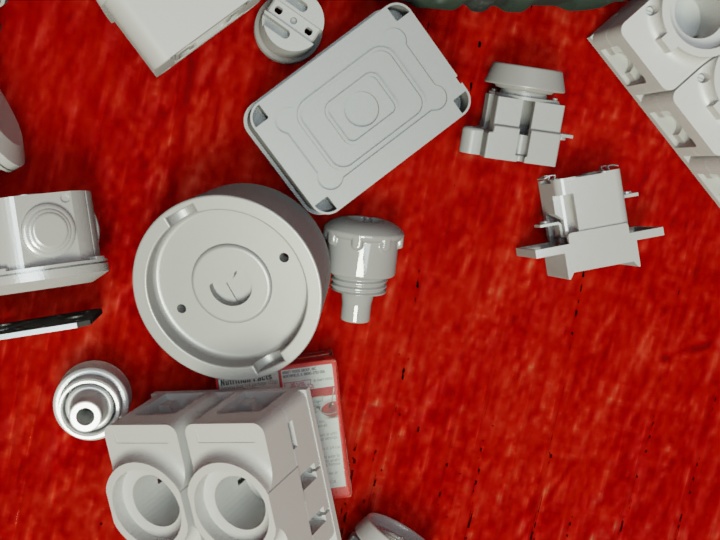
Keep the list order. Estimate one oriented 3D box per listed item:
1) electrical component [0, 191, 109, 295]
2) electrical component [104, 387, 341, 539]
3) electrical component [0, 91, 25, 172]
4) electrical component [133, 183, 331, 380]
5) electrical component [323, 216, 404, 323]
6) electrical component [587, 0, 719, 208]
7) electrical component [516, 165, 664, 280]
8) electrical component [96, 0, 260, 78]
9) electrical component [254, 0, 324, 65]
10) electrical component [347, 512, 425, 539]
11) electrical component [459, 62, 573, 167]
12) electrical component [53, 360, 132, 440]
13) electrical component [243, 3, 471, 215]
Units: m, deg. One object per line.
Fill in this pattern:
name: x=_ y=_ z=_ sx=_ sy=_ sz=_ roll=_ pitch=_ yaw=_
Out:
electrical component: x=-0.182 y=-0.014 z=0.595 sx=0.080 sy=0.080 sz=0.051 roll=-8 pitch=92 yaw=-8
electrical component: x=-0.070 y=0.165 z=0.605 sx=0.105 sy=0.060 sz=0.186 roll=-5 pitch=103 yaw=27
electrical component: x=-0.222 y=-0.082 z=0.582 sx=0.051 sy=0.080 sz=0.080 roll=-29 pitch=99 yaw=0
electrical component: x=-0.068 y=0.002 z=0.617 sx=0.108 sy=0.060 sz=0.108 roll=3 pitch=109 yaw=10
electrical component: x=0.000 y=0.000 z=0.641 sx=0.048 sy=0.048 sz=0.062 roll=4 pitch=101 yaw=-9
electrical component: x=0.226 y=-0.115 z=0.653 sx=0.089 sy=0.062 sz=0.150 roll=-41 pitch=100 yaw=-3
electrical component: x=0.138 y=-0.030 z=0.659 sx=0.081 sy=0.042 sz=0.063 roll=-11 pitch=93 yaw=-8
electrical component: x=-0.097 y=-0.150 z=0.576 sx=0.078 sy=0.113 sz=0.057 roll=-37 pitch=102 yaw=-3
electrical component: x=-0.040 y=-0.141 z=0.619 sx=0.040 sy=0.046 sz=0.040 roll=-1 pitch=96 yaw=-8
electrical component: x=0.013 y=0.186 z=0.654 sx=0.078 sy=0.058 sz=0.057 roll=30 pitch=93 yaw=-10
electrical component: x=0.096 y=-0.094 z=0.645 sx=0.066 sy=0.048 sz=0.055 roll=7 pitch=102 yaw=-9
electrical component: x=-0.154 y=0.077 z=0.616 sx=0.043 sy=0.062 sz=0.043 roll=-1 pitch=96 yaw=-8
electrical component: x=-0.003 y=-0.092 z=0.624 sx=0.113 sy=0.057 sz=0.078 roll=-38 pitch=99 yaw=-3
